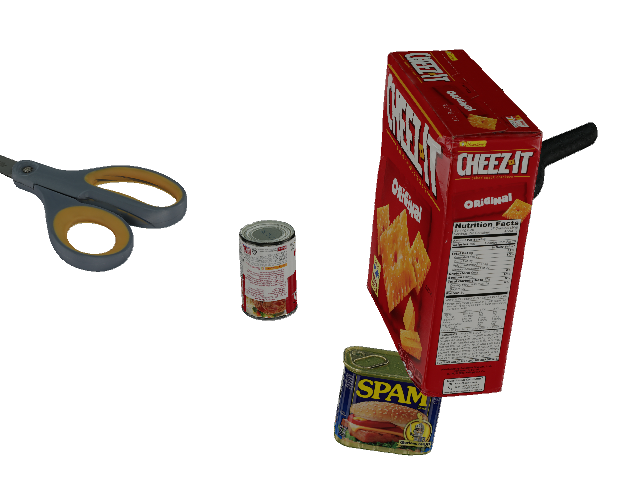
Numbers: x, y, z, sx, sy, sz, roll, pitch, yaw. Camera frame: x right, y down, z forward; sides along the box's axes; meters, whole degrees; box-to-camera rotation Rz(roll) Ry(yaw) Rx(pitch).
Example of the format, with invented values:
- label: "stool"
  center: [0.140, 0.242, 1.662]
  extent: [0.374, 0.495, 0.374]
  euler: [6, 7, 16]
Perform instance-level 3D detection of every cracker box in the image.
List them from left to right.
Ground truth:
- label: "cracker box"
  center: [0.091, -0.015, 0.803]
  extent: [0.072, 0.214, 0.164]
  euler: [-4, 30, -12]

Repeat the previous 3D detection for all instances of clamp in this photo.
- label: "clamp"
  center: [0.190, -0.089, 1.085]
  extent: [0.120, 0.039, 0.171]
  euler: [29, 56, 30]

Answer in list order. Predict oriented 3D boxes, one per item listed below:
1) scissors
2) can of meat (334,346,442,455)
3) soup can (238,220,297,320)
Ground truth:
- label: "scissors"
  center: [-0.185, -0.027, 0.672]
  extent: [0.202, 0.016, 0.096]
  euler: [9, 44, 9]
- label: "can of meat"
  center: [0.066, 0.156, 1.030]
  extent: [0.102, 0.084, 0.057]
  euler: [9, 18, -1]
- label: "soup can"
  center: [-0.063, 0.035, 1.273]
  extent: [0.068, 0.102, 0.068]
  euler: [-1, 25, 0]
